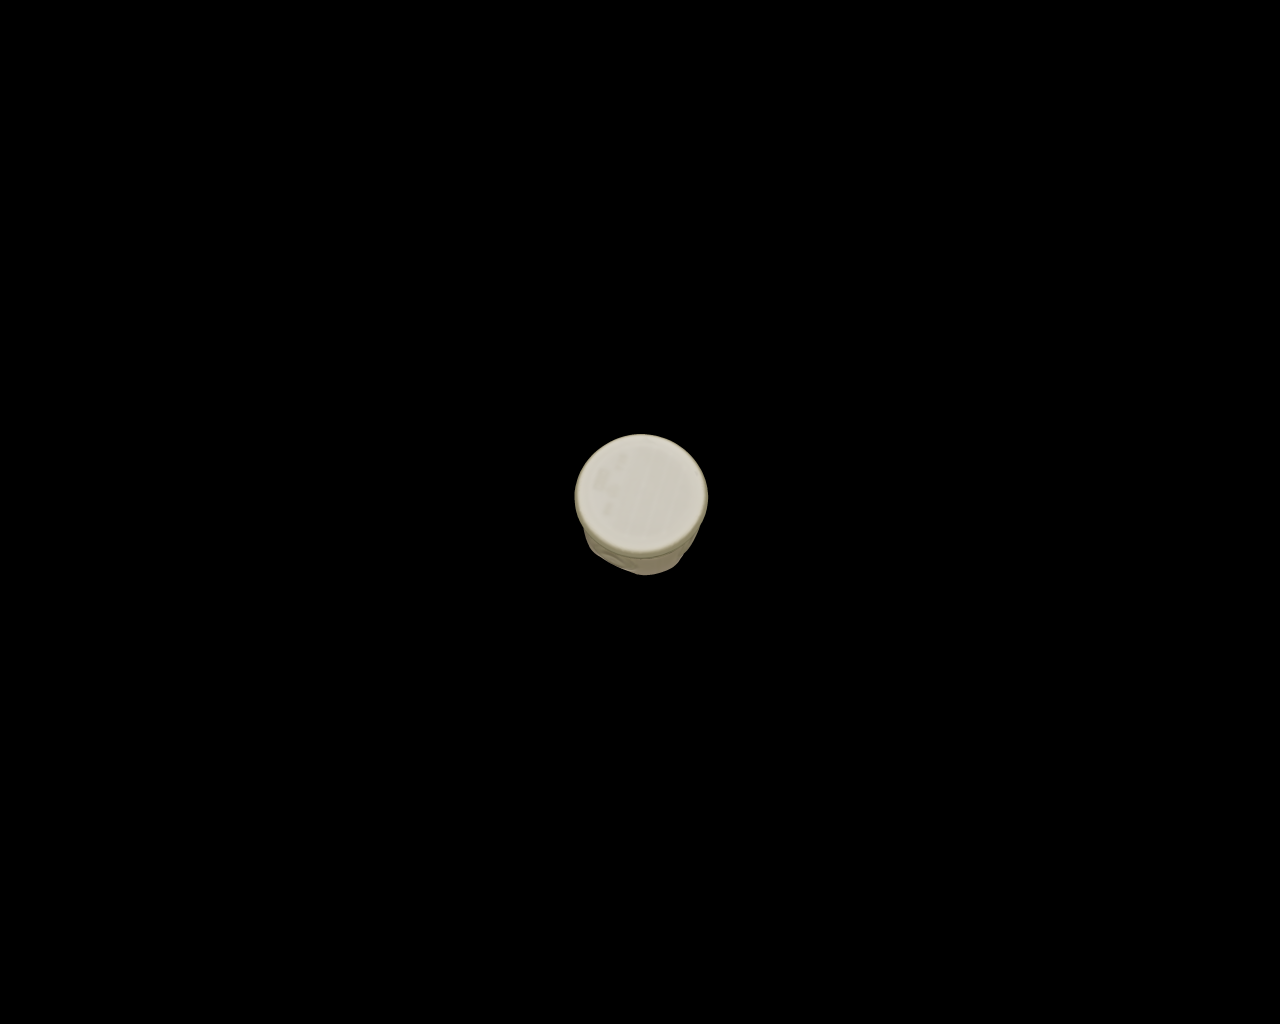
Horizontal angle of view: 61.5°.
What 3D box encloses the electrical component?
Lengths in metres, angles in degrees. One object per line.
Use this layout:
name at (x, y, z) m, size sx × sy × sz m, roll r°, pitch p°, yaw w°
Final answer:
electrical component at (0.001, -0.003, 0.650) m, size 0.080 × 0.080 × 0.051 m, roll 0°, pitch -23°, yaw 0°
